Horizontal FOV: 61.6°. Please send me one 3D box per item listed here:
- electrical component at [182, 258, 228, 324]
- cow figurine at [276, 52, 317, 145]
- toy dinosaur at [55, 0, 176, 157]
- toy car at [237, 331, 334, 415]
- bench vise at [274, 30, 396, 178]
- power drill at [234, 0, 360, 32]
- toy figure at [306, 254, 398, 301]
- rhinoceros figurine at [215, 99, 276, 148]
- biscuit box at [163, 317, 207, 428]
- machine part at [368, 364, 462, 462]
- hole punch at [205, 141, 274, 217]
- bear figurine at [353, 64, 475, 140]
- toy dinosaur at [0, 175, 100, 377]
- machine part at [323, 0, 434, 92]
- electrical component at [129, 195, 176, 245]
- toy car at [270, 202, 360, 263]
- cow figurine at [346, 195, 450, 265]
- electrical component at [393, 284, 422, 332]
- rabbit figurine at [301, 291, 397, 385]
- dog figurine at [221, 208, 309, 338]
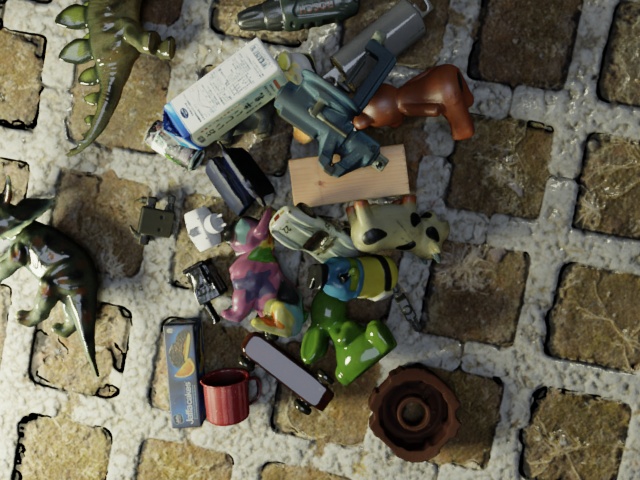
[{"bbox_3d":[-0.209,0.097,1.020,0.048,0.075,0.119,-29,88,4],"label":"electrical component"},{"bbox_3d":[-0.030,-0.262,0.993,0.068,0.098,0.167,-12,97,47],"label":"cow figurine"},{"bbox_3d":[-0.373,-0.378,0.989,0.199,0.105,0.471,7,85,9],"label":"toy dinosaur"},{"bbox_3d":[-0.064,0.250,1.034,0.202,0.053,0.089,36,84,3],"label":"toy car"},{"bbox_3d":[0.053,-0.229,0.892,0.224,0.129,0.240,36,94,10],"label":"bench vise"},{"bbox_3d":[-0.043,-0.487,0.978,0.232,0.086,0.207,0,90,1],"label":"power drill"},{"bbox_3d":[0.066,0.066,0.971,0.180,0.082,0.089,10,111,-33],"label":"toy figure"},{"bbox_3d":[-0.176,-0.231,1.000,0.190,0.073,0.112,-5,95,2],"label":"rhinoceros figurine"},{"bbox_3d":[-0.258,0.256,1.038,0.063,0.059,0.202,-4,93,2],"label":"biscuit box"},{"bbox_3d":[0.179,0.327,1.028,0.179,0.056,0.179,0,92,2],"label":"machine part"},{"bbox_3d":[-0.158,-0.104,0.991,0.092,0.116,0.142,-33,91,12],"label":"hole punch"},{"bbox_3d":[0.168,-0.238,0.978,0.196,0.120,0.131,-16,138,28],"label":"bear figurine"},{"bbox_3d":[-0.504,0.055,1.014,0.404,0.131,0.192,44,94,-7],"label":"toy dinosaur"},{"bbox_3d":[0.106,-0.353,0.981,0.243,0.079,0.079,-37,91,3],"label":"machine part"},{"bbox_3d":[-0.323,-0.040,1.034,0.078,0.045,0.102,4,97,-26],"label":"electrical component"},{"bbox_3d":[-0.002,-0.003,0.973,0.201,0.056,0.073,28,117,-36],"label":"toy car"},{"bbox_3d":[0.150,-0.014,0.978,0.195,0.085,0.127,-5,86,-20],"label":"cow figurine"},{"bbox_3d":[0.161,0.126,1.012,0.021,0.063,0.094,-28,91,4],"label":"electrical component"},{"bbox_3d":[0.040,0.173,1.013,0.159,0.121,0.170,-42,73,11],"label":"rabbit figurine"},{"bbox_3d":[-0.097,0.053,0.997,0.192,0.108,0.219,16,92,5],"label":"dog figurine"}]
